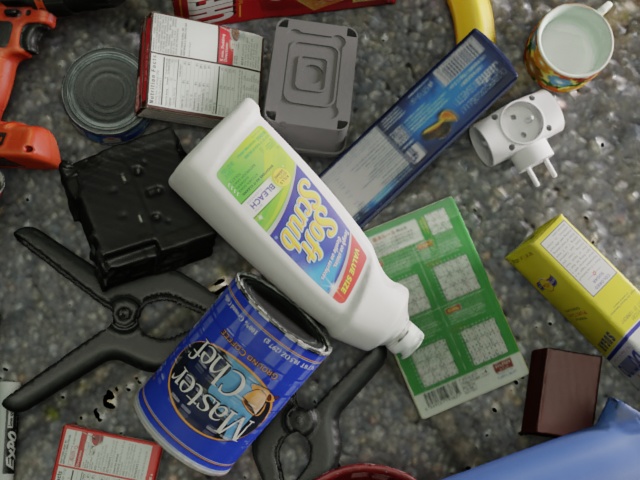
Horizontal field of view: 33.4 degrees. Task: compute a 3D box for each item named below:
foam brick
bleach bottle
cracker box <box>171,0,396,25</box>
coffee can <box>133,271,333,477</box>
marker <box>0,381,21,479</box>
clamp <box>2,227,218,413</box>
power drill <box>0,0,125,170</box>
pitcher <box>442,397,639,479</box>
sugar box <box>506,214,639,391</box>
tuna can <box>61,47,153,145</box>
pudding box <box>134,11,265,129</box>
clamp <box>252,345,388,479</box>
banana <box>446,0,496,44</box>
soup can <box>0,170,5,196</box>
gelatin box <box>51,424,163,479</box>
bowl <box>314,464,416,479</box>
[{"bbox_3d":[0.215,0.138,0.952,0.051,0.053,0.078,11,81,-2],"label":"foam brick"},{"bbox_3d":[-0.006,0.001,0.910,0.251,0.068,0.102,43,64,-5],"label":"bleach bottle"},{"bbox_3d":[-0.030,-0.255,0.942,0.213,0.164,0.072,-9,80,-6],"label":"cracker box"},{"bbox_3d":[-0.073,0.111,0.891,0.103,0.102,0.140,41,99,3],"label":"coffee can"},{"bbox_3d":[-0.274,0.184,0.928,0.020,0.020,0.121,2,81,-4],"label":"marker"},{"bbox_3d":[-0.178,0.060,0.946,0.210,0.036,0.164,-6,75,-8],"label":"clamp"},{"bbox_3d":[-0.257,-0.158,0.943,0.185,0.057,0.187,2,79,21],"label":"power drill"},{"bbox_3d":[0.170,0.241,0.850,0.242,0.145,0.149,-14,49,-12],"label":"pitcher"},{"bbox_3d":[0.250,0.059,0.946,0.048,0.093,0.176,-42,85,-9],"label":"sugar box"},{"bbox_3d":[-0.192,-0.132,0.977,0.086,0.034,0.086,1,81,-4],"label":"tuna can"},{"bbox_3d":[-0.108,-0.150,0.966,0.113,0.039,0.090,7,81,-24],"label":"pudding box"},{"bbox_3d":[-0.005,0.154,0.937,0.120,0.039,0.171,2,83,16],"label":"clamp"},{"bbox_3d":[0.130,-0.206,1.012,0.070,0.037,0.198,-20,81,12],"label":"banana"},{"bbox_3d":[-0.313,-0.017,0.907,0.068,0.068,0.102,27,123,1],"label":"soup can"},{"bbox_3d":[-0.186,0.204,0.926,0.089,0.030,0.073,12,82,-2],"label":"gelatin box"},{"bbox_3d":[0.036,0.273,0.916,0.162,0.055,0.162,1,81,-4],"label":"bowl"}]
